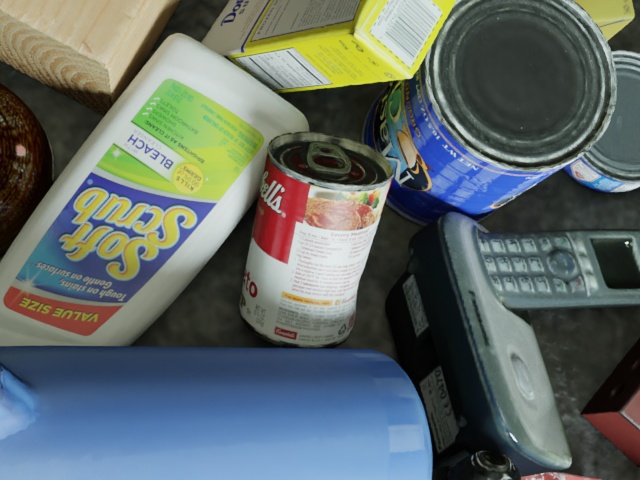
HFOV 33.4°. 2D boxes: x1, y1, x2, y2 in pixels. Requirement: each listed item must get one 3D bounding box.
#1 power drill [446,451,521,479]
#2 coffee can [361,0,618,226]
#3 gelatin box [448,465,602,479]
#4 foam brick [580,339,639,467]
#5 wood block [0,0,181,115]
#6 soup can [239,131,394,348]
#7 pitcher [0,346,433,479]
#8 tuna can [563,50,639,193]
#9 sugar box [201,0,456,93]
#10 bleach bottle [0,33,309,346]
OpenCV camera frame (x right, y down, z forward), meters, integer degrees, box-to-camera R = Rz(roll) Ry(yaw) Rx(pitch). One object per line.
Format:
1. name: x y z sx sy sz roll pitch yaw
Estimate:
1. power drill: 0.131 0.197 0.562 0.187 0.057 0.184 9 114 -10
2. coffee can: 0.088 -0.070 0.599 0.102 0.140 0.103 2 78 -11
3. gelatin box: 0.115 0.166 0.614 0.089 0.030 0.073 13 77 -7
4. foam brick: 0.206 0.091 0.635 0.051 0.053 0.078 43 74 0
5. wood block: -0.109 -0.188 0.612 0.091 0.090 0.206 28 75 -3
6. soup can: -0.004 0.001 0.582 0.068 0.068 0.102 8 117 -9
7. pitcher: -0.075 0.119 0.526 0.242 0.149 0.145 1 88 -27
8. tuna can: 0.188 -0.074 0.674 0.086 0.034 0.086 2 79 -10
9. sugar box: 0.005 -0.128 0.579 0.048 0.176 0.093 38 74 -26
10. bleach bottle: -0.114 0.013 0.587 0.102 0.068 0.250 34 78 -5
